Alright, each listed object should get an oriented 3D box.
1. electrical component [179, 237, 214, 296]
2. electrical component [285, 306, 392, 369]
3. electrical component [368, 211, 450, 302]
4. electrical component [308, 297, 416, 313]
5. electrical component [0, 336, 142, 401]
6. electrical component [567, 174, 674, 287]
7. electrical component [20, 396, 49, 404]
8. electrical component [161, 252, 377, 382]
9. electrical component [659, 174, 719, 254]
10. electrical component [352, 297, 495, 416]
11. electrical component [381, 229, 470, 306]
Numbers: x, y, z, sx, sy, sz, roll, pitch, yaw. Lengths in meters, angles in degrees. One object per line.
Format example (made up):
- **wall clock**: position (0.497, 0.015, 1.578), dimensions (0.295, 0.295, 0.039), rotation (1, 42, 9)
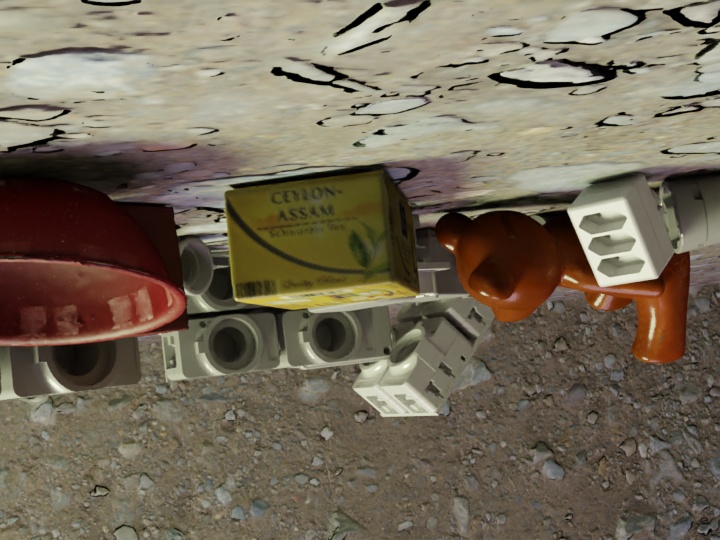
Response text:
- **electrical component**: position (-0.151, -0.001, 0.821), dimensions (0.065, 0.044, 0.044), rotation (-4, 177, 31)
- **electrical component**: position (-0.028, 0.044, 1.112), dimensions (0.109, 0.108, 0.056), rotation (-4, 177, -32)
- **electrical component**: position (0.021, -0.010, 0.803), dimensions (0.081, 0.063, 0.042), rotation (-10, 175, 40)
- **electrical component**: position (0.000, 0.000, 0.906), dimensions (0.096, 0.061, 0.061), rotation (-11, 173, 43)
- **electrical component**: position (-0.229, 0.028, 0.655), dimensions (0.186, 0.105, 0.060), rotation (-2, 173, -45)
- **electrical component**: position (0.195, -0.037, 0.775), dimensions (0.047, 0.065, 0.077), rotation (-11, -158, 41)
- **electrical component**: position (-0.326, 0.068, 0.968), dimensions (0.113, 0.078, 0.057), rotation (20, 169, -5)
- **electrical component**: position (-0.082, 0.037, 0.972), dimensions (0.186, 0.105, 0.060), rotation (-4, 174, -27)
- **electrical component**: position (0.254, -0.043, 0.798), dimensions (0.047, 0.055, 0.055), rotation (-11, 175, 3)
- **electrical component**: position (0.078, 0.065, 1.169), dimensions (0.060, 0.186, 0.105), rotation (43, 153, -19)
- **electrical component**: position (0.060, -0.002, 0.973), dimensions (0.062, 0.061, 0.096), rotation (-9, 175, 29)
